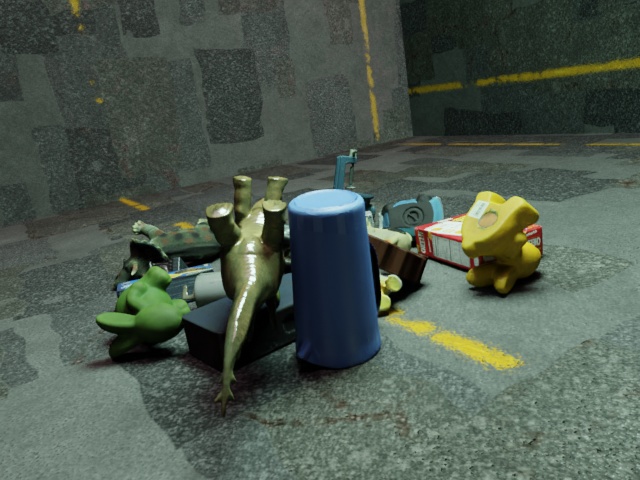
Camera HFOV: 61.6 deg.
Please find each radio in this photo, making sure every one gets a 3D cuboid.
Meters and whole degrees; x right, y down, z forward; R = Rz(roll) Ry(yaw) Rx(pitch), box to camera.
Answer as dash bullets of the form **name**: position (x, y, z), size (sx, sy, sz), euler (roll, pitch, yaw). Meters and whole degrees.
- **radio**: position (-0.100, 0.132, 0.905), size (0.229, 0.073, 0.131), euler (-21, 21, -34)

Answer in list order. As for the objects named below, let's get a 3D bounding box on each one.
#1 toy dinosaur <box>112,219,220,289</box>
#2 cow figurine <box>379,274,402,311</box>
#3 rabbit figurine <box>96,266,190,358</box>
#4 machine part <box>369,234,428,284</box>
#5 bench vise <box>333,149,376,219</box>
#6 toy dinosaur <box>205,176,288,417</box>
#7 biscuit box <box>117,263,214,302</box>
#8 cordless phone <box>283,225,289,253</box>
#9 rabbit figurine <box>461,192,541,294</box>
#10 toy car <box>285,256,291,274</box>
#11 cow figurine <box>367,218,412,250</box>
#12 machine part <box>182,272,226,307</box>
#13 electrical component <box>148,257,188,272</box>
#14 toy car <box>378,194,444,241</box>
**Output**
- **toy dinosaur**: position (-0.343, 0.017, 1.394), size (0.405, 0.131, 0.192), euler (-14, 27, -34)
- **cow figurine**: position (0.054, 0.065, 0.958), size (0.167, 0.068, 0.098), euler (24, -3, -3)
- **rabbit figurine**: position (-0.302, 0.128, 0.932), size (0.159, 0.121, 0.170), euler (-24, 17, -26)
- **machine part**: position (0.117, 0.026, 1.033), size (0.179, 0.056, 0.179), euler (22, 1, 0)
- **bench vise**: position (0.060, -0.139, 1.527), size (0.224, 0.240, 0.129), euler (5, 8, -13)
- **toy dinosaur**: position (-0.095, 0.036, 0.767), size (0.105, 0.198, 0.471), euler (0, 24, 5)
- **biscuit box**: position (-0.324, 0.105, 1.143), size (0.203, 0.062, 0.059), euler (-13, 14, -16)
- **cordless phone**: position (-0.096, 0.012, 1.091), size (0.184, 0.088, 0.146), euler (9, 31, 45)
- **rabbit figurine**: position (0.337, 0.019, 0.961), size (0.122, 0.173, 0.162), euler (11, 69, 53)
- **toy car**: position (0.000, 0.069, 1.068), size (0.202, 0.073, 0.056), euler (1, 19, 31)
- **cow figurine**: position (0.123, 0.004, 1.227), size (0.127, 0.085, 0.195), euler (-29, 22, -38)
- **machine part**: position (-0.156, 0.096, 1.055), size (0.243, 0.079, 0.079), euler (-6, 15, 8)
- **electrical component**: position (-0.321, 0.075, 1.215), size (0.119, 0.048, 0.074), euler (-11, -29, 6)
- **toy car**: position (0.227, -0.039, 1.304), size (0.162, 0.109, 0.102), euler (-10, -25, 21)
